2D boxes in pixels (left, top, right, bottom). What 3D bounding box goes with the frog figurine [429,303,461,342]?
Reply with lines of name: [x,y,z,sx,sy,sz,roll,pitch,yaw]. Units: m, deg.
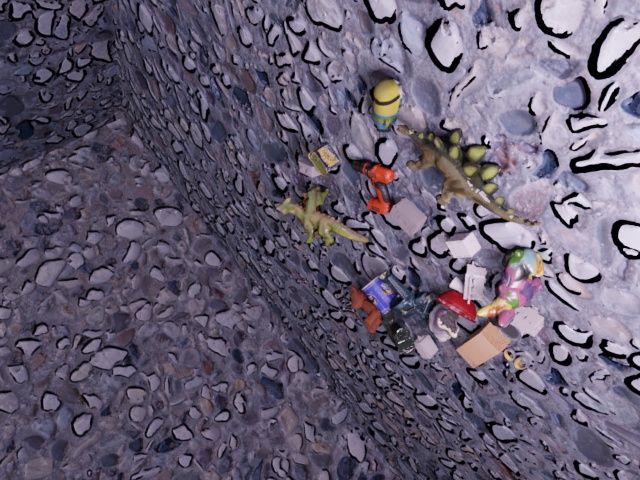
frog figurine: [0.453,0.310,1.925,0.157,0.123,0.139,116,148,-71]

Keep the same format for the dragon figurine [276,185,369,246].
dragon figurine: [0.007,-0.109,2.161,0.410,0.124,0.239,3,113,24]
